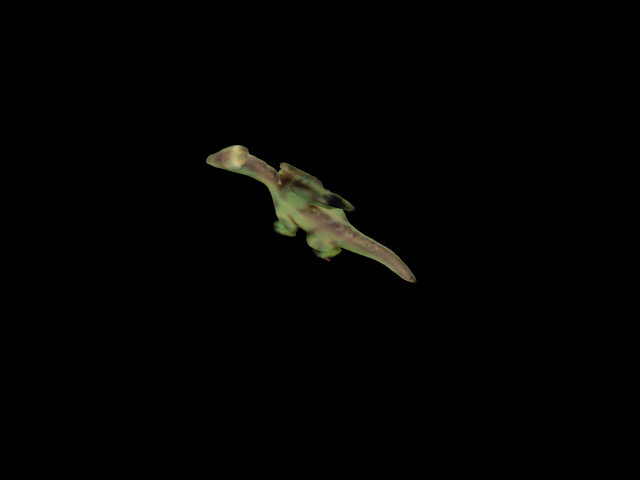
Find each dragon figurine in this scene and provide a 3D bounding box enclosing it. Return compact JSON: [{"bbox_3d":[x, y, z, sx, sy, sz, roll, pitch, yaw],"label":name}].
[{"bbox_3d":[0.003,-0.043,0.850,0.411,0.123,0.241,28,-5,3],"label":"dragon figurine"}]
